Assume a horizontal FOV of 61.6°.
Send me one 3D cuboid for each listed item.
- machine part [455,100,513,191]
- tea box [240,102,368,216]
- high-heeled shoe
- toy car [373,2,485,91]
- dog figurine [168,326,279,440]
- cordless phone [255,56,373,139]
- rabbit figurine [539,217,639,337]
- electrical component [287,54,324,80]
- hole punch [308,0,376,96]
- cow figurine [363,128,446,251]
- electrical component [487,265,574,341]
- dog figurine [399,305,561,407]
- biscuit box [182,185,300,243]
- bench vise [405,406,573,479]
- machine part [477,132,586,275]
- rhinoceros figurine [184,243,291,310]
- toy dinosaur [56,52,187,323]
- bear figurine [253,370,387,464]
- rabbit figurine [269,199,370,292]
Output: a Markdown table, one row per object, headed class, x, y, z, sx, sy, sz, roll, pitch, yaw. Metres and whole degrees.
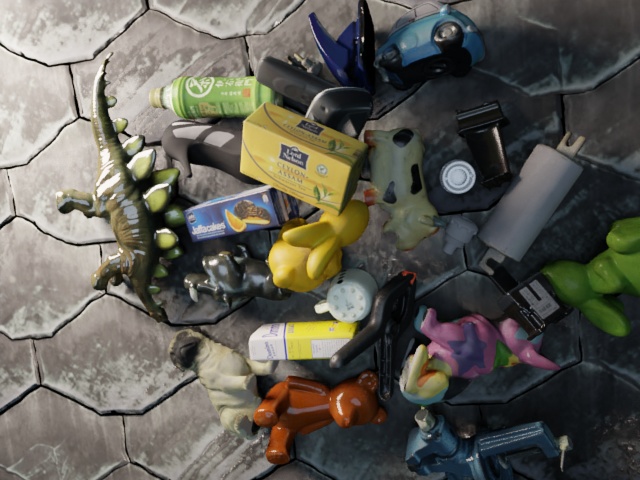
| class | x | y | z | sx | sy | sz | roll | pitch | yaw |
| --- | --- | --- | --- | --- | --- | --- | --- | --- | --- |
| machine part | 0.258 | -0.146 | 0.824 | 0.084 | 0.039 | 0.139 | -10 | 74 | 8 |
| tea box | -0.026 | -0.118 | 0.780 | 0.170 | 0.068 | 0.098 | 25 | 138 | 13 |
| high-heeled shoe | -0.140 | -0.167 | 0.914 | 0.249 | 0.145 | 0.086 | -11 | 139 | -12 |
| toy car | 0.162 | -0.299 | 0.812 | 0.162 | 0.109 | 0.103 | -12 | 73 | 23 |
| dog figurine | -0.184 | 0.255 | 0.957 | 0.191 | 0.121 | 0.172 | 14 | 97 | 23 |
| cordless phone | -0.024 | -0.191 | 0.822 | 0.184 | 0.089 | 0.146 | 26 | 144 | -2 |
| rabbit figurine | 0.427 | 0.056 | 0.811 | 0.170 | 0.121 | 0.159 | -20 | 101 | 31 |
| electrical component | -0.018 | -0.260 | 0.850 | 0.078 | 0.102 | 0.045 | 17 | 101 | -19 |
| hole punch | 0.038 | -0.284 | 0.818 | 0.092 | 0.142 | 0.115 | -5 | 83 | 10 |
| cow figurine | 0.134 | -0.080 | 0.850 | 0.127 | 0.085 | 0.194 | -1 | 95 | 15 |
| electrical component | 0.312 | 0.083 | 0.815 | 0.075 | 0.047 | 0.119 | -25 | 67 | -18 |
| dog figurine | 0.251 | 0.187 | 0.843 | 0.219 | 0.108 | 0.191 | 16 | 82 | 5 |
| biscuit box | -0.133 | -0.044 | 0.877 | 0.203 | 0.059 | 0.062 | -9 | 103 | 37 |
| bench vise | 0.265 | 0.327 | 0.847 | 0.241 | 0.129 | 0.223 | -28 | 100 | 31 |
| machine part | 0.317 | -0.055 | 0.819 | 0.079 | 0.079 | 0.243 | 32 | 103 | 5 |
| rhinoceros figurine | -0.140 | 0.066 | 0.930 | 0.190 | 0.073 | 0.112 | 1 | 108 | 9 |
| toy dinosaur | -0.337 | -0.071 | 0.934 | 0.199 | 0.105 | 0.470 | -16 | 103 | 6 |
| bear figurine | 0.007 | 0.292 | 0.902 | 0.196 | 0.132 | 0.120 | -3 | 113 | 16 |
| rabbit figurine | -0.002 | -0.003 | 0.836 | 0.173 | 0.162 | 0.122 | -37 | 85 | 24 |
